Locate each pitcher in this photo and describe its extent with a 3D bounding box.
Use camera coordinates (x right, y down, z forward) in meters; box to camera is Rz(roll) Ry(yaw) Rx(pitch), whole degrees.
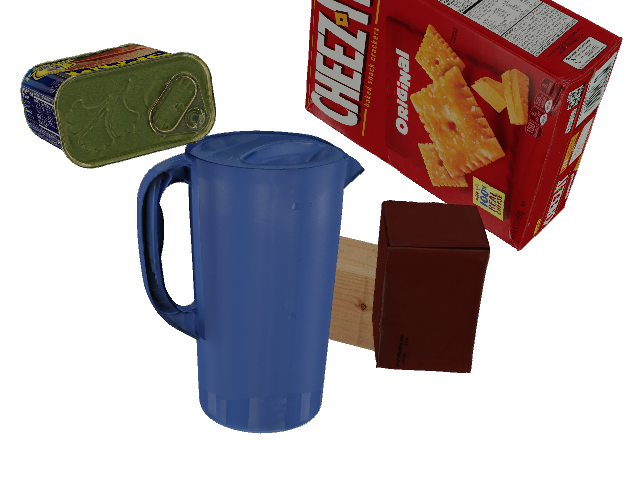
[{"bbox_3d":[-0.058,0.034,0.897,0.149,0.243,0.144,11,20,23],"label":"pitcher"}]

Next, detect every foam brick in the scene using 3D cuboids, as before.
[{"bbox_3d":[0.056,0.024,0.565,0.053,0.078,0.051,3,31,-2],"label":"foam brick"}]

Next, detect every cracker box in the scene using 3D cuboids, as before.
[{"bbox_3d":[0.089,-0.115,0.764,0.214,0.164,0.072,35,56,23],"label":"cracker box"}]

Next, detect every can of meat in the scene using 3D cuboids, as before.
[{"bbox_3d":[-0.131,-0.089,0.677,0.101,0.057,0.084,-18,23,-27],"label":"can of meat"}]

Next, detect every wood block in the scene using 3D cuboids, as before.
[{"bbox_3d":[0.011,0.050,1.178,0.206,0.091,0.090,14,23,17],"label":"wood block"}]
